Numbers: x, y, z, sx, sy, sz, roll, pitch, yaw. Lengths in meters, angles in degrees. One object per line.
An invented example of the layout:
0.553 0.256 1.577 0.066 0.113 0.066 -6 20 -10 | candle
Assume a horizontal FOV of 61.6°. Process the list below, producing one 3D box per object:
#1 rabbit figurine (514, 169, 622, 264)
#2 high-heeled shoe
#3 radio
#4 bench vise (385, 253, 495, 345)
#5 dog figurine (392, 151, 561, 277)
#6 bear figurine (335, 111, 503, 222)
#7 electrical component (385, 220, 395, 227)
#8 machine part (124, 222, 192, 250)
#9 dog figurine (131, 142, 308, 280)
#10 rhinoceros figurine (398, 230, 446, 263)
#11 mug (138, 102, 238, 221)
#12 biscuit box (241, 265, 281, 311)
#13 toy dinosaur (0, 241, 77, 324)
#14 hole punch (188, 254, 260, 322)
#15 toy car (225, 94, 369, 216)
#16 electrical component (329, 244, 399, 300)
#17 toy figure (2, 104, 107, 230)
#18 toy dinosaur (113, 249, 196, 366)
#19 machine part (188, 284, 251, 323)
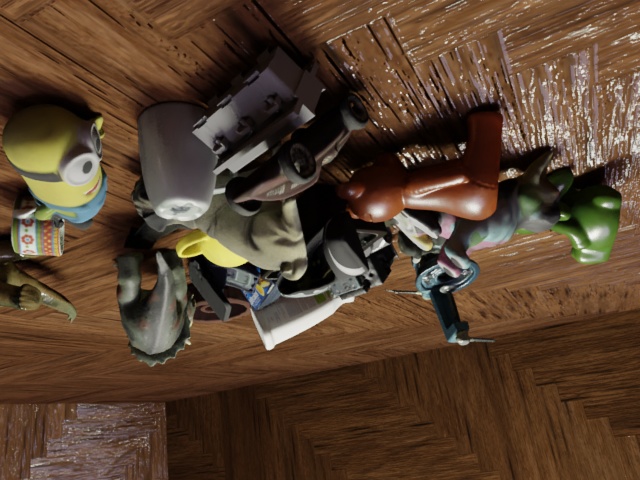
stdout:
0.388 -0.036 0.876 0.170 0.121 0.159 2 159 17 | rabbit figurine
-0.013 0.030 0.708 0.145 0.086 0.248 -21 168 5 | high-heeled shoe
-0.002 -0.003 0.863 0.131 0.073 0.229 3 158 -28 | radio
0.232 0.097 1.018 0.129 0.241 0.223 1 142 -15 | bench vise
0.235 -0.059 0.779 0.219 0.192 0.108 -41 162 -9 | dog figurine
0.125 -0.082 0.681 0.196 0.132 0.120 4 163 19 | bear figurine
0.122 -0.040 0.887 0.063 0.021 0.094 -12 161 11 | electrical component
-0.229 -0.024 0.772 0.139 0.039 0.084 -27 158 38 | machine part
-0.120 -0.018 0.647 0.191 0.172 0.121 -14 150 -4 | dog figurine
0.221 -0.018 0.887 0.190 0.073 0.112 -12 160 -14 | rhinoceros figurine
-0.139 -0.074 0.568 0.109 0.107 0.081 14 152 -42 | mug
-0.101 0.078 1.042 0.063 0.059 0.202 -29 169 -26 | biscuit box
-0.505 0.053 0.789 0.199 0.105 0.470 -9 152 23 | toy dinosaur
-0.174 0.069 0.971 0.092 0.116 0.142 -40 173 -21 | hole punch
-0.016 -0.082 0.525 0.089 0.053 0.202 -24 -162 35 | toy car
0.071 0.055 0.987 0.115 0.058 0.134 -24 -169 32 | electrical component
-0.273 -0.069 0.568 0.089 0.082 0.180 -3 162 -21 | toy figure
-0.263 0.115 0.855 0.131 0.192 0.405 -11 179 -14 | toy dinosaur
-0.228 0.133 1.171 0.179 0.056 0.179 -8 159 -3 | machine part
